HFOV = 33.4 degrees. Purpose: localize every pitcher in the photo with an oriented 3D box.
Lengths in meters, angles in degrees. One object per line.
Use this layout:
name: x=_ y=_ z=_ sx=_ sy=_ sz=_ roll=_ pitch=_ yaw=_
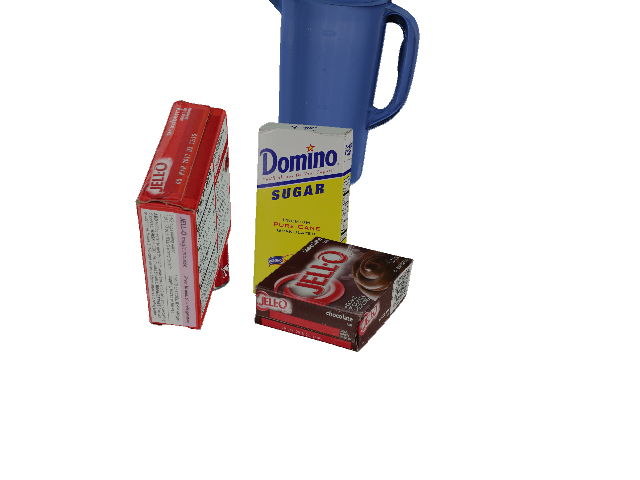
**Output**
pitcher: x=0.019 y=-0.189 z=1.309 sx=0.144 sy=0.243 sz=0.149 roll=-9 pitch=28 yaw=-27

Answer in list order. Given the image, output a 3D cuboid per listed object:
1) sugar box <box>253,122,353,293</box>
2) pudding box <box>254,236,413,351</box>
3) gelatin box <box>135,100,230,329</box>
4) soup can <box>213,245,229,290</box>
sugar box: x=-0.019 y=-0.029 z=1.097 sx=0.093 sy=0.176 sz=0.048 roll=5 pitch=16 yaw=13
pudding box: x=0.012 y=0.040 z=0.846 sx=0.090 sy=0.039 sz=0.113 roll=14 pitch=25 yaw=21
gelatin box: x=-0.066 y=-0.012 z=0.528 sx=0.030 sy=0.073 sz=0.089 roll=7 pitch=-43 yaw=4
soup can: x=-0.149 y=0.004 z=1.324 sx=0.068 sy=0.102 sz=0.068 roll=0 pitch=25 yaw=0
